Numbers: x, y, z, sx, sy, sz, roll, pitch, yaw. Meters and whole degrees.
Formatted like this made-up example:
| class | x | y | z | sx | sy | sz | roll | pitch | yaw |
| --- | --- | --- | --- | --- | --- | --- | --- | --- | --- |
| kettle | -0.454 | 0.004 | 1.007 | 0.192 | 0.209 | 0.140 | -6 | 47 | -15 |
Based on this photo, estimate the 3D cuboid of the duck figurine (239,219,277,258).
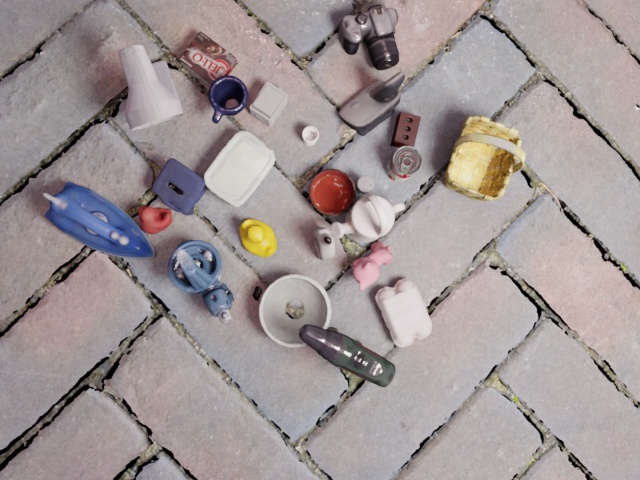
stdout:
| class | x | y | z | sx | sy | sz | roll | pitch | yaw |
| --- | --- | --- | --- | --- | --- | --- | --- | --- | --- |
| duck figurine | -0.145 | -0.007 | 1.337 | 0.077 | 0.086 | 0.104 | -41 | 89 | -7 |

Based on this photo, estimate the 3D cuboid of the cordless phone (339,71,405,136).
| class | x | y | z | sx | sy | sz | roll | pitch | yaw |
| --- | --- | --- | --- | --- | --- | --- | --- | --- | --- |
| cordless phone | 0.126 | -0.329 | 1.338 | 0.147 | 0.185 | 0.094 | -42 | 89 | -7 |

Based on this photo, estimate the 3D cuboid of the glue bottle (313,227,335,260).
| class | x | y | z | sx | sy | sz | roll | pitch | yaw |
| --- | --- | --- | --- | --- | --- | --- | --- | --- | --- |
| glue bottle | 0.012 | 0.005 | 1.306 | 0.037 | 0.173 | 0.078 | -19 | 87 | -6 |

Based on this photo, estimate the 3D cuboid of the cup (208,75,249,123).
| class | x | y | z | sx | sy | sz | roll | pitch | yaw |
| --- | --- | --- | --- | --- | --- | --- | --- | --- | --- |
| cup | -0.219 | -0.318 | 1.353 | 0.091 | 0.095 | 0.118 | 26 | 83 | -2 |

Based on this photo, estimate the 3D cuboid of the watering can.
| class | x | y | z | sx | sy | sz | roll | pitch | yaw |
| --- | --- | --- | --- | --- | --- | --- | --- | --- | --- |
| watering can | 0.113 | -0.047 | 1.308 | 0.173 | 0.194 | 0.101 | -43 | 89 | -7 |

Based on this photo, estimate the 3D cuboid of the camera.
| class | x | y | z | sx | sy | sz | roll | pitch | yaw |
| --- | --- | --- | --- | --- | --- | --- | --- | --- | --- |
| camera | 0.132 | -0.488 | 1.395 | 0.143 | 0.100 | 0.137 | -17 | 87 | -6 |

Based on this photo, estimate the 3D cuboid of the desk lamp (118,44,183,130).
| class | x | y | z | sx | sy | sz | roll | pitch | yaw |
| --- | --- | --- | --- | --- | --- | --- | --- | --- | --- |
| desk lamp | -0.383 | -0.331 | 1.281 | 0.118 | 0.213 | 0.203 | -19 | 87 | -6 |

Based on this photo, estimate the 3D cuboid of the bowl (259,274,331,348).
| class | x | y | z | sx | sy | sz | roll | pitch | yaw |
| --- | --- | --- | --- | --- | --- | --- | --- | --- | --- |
| bowl | -0.059 | 0.165 | 1.335 | 0.167 | 0.074 | 0.167 | 0 | 85 | -5 |

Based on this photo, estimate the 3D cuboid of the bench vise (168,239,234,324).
| class | x | y | z | sx | sy | sz | roll | pitch | yaw |
| --- | --- | --- | --- | --- | --- | --- | --- | --- | --- |
| bench vise | -0.249 | 0.081 | 1.253 | 0.207 | 0.219 | 0.121 | 41 | 83 | 0 |

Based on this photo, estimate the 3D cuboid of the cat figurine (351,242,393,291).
| class | x | y | z | sx | sy | sz | roll | pitch | yaw |
| --- | --- | --- | --- | --- | --- | --- | --- | --- | --- |
| cat figurine | 0.121 | 0.059 | 1.338 | 0.128 | 0.117 | 0.067 | -44 | 89 | -7 |

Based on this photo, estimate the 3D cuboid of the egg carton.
| class | x | y | z | sx | sy | sz | roll | pitch | yaw |
| --- | --- | --- | --- | --- | --- | --- | --- | --- | --- |
| egg carton | 0.200 | 0.172 | 1.359 | 0.107 | 0.069 | 0.150 | -24 | 87 | -6 |

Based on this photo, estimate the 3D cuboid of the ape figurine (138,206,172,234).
| class | x | y | z | sx | sy | sz | roll | pitch | yaw |
| --- | --- | --- | --- | --- | --- | --- | --- | --- | --- |
| ape figurine | -0.386 | -0.053 | 1.318 | 0.078 | 0.092 | 0.076 | 37 | 83 | -1 |

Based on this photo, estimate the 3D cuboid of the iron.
| class | x | y | z | sx | sy | sz | roll | pitch | yaw |
| --- | --- | --- | --- | --- | --- | --- | --- | --- | --- |
| iron | -0.492 | -0.034 | 1.282 | 0.258 | 0.141 | 0.119 | 30 | 83 | -2 |

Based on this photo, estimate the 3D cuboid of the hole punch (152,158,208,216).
| class | x | y | z | sx | sy | sz | roll | pitch | yaw |
| --- | --- | --- | --- | --- | --- | --- | --- | --- | --- |
| hole punch | -0.325 | -0.121 | 1.329 | 0.108 | 0.091 | 0.101 | 36 | 83 | -1 |

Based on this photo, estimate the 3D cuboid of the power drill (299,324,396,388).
| class | x | y | z | sx | sy | sz | roll | pitch | yaw |
| --- | --- | --- | --- | --- | --- | --- | --- | --- | --- |
| power drill | 0.051 | 0.247 | 1.270 | 0.229 | 0.208 | 0.076 | 27 | 83 | -2 |
